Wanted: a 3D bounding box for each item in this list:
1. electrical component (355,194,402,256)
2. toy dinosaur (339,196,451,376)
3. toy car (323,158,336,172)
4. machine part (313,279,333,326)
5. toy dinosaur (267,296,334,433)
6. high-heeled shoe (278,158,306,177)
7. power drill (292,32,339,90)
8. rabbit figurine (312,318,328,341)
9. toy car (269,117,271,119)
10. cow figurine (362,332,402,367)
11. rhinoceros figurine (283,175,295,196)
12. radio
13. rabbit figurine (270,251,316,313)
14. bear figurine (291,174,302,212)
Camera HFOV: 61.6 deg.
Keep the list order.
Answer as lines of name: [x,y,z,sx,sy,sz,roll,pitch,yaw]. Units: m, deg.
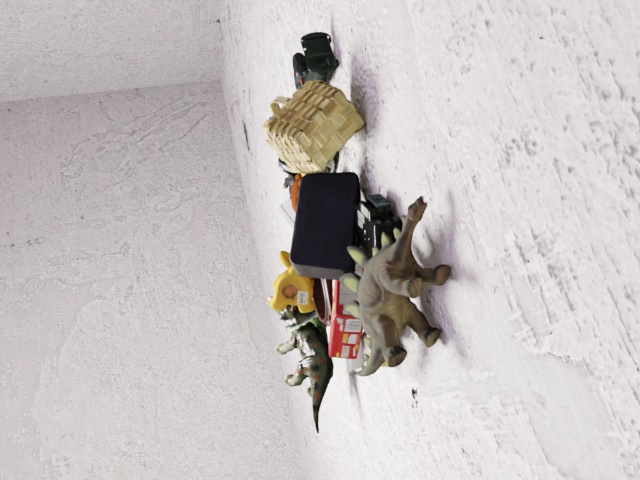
electrical component: [0.114,-0.019,1.058,0.115,0.058,0.134,-127,30,-58]
toy dinosaur: [0.119,0.121,0.961,0.199,0.105,0.470,50,141,45]
toy car: [0.016,-0.233,1.324,0.201,0.056,0.073,103,157,-55]
machine part: [0.030,0.127,1.464,0.201,0.087,0.200,177,84,-76]
toy dinosaur: [-0.025,0.336,1.569,0.192,0.131,0.405,-46,62,44]
high-heeled shoe: [-0.048,-0.181,1.385,0.249,0.086,0.145,46,172,48]
power drill: [-0.021,-0.406,1.300,0.207,0.086,0.232,127,130,-67]
rabbit figurine: [-0.020,0.283,1.714,0.159,0.121,0.170,-124,27,-46]
toy car: [-0.052,-0.298,1.439,0.103,0.162,0.109,-58,-8,-16]
cow figurine: [0.129,0.202,1.146,0.167,0.068,0.098,100,162,-53]
rhinoceros figurine: [-0.061,-0.124,1.712,0.112,0.073,0.190,148,114,-64]
radio: [0.014,-0.032,1.146,0.073,0.131,0.229,71,-157,-62]
rabbit figurine: [-0.075,0.107,1.472,0.173,0.122,0.162,-63,-32,-80]
bear figurine: [-0.019,-0.122,1.486,0.196,0.132,0.120,-78,-16,-75]
